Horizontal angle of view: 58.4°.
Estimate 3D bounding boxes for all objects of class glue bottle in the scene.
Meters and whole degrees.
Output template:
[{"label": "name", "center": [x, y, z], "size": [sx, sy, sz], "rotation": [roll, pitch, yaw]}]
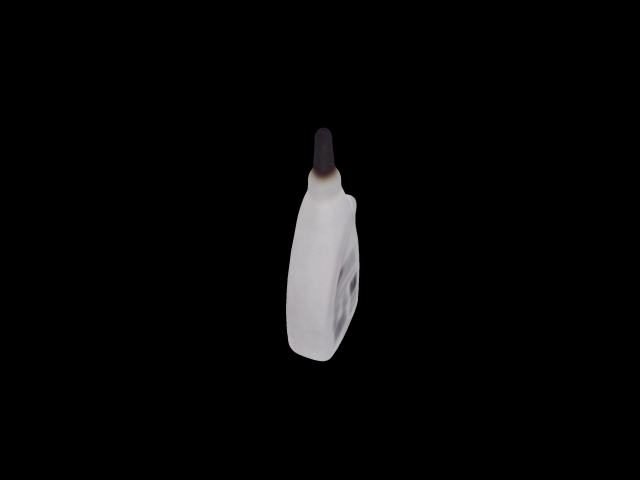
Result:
[{"label": "glue bottle", "center": [0.004, 0.001, 0.400], "size": [0.037, 0.173, 0.078], "rotation": [14, 40, 18]}]
